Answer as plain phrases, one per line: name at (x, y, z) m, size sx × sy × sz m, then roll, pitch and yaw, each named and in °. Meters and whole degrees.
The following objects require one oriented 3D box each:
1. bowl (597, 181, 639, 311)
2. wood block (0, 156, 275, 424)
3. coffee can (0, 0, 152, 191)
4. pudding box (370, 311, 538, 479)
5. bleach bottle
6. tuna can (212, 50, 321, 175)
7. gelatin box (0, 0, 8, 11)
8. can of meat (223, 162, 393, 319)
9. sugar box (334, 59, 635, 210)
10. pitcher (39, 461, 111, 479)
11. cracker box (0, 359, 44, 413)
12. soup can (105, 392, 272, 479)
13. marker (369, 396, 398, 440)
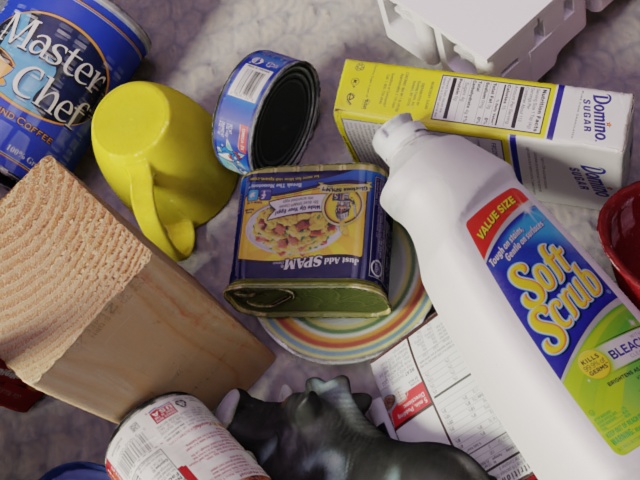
bowl at (0.231, 0.025, 0.592) m, size 0.162 × 0.055 × 0.162 m, roll 2°, pitch 34°, yaw -2°
wood block at (-0.114, 0.048, 0.619) m, size 0.091 × 0.206 × 0.090 m, roll 40°, pitch 84°, yaw 24°
coffee can at (-0.199, -0.107, 0.757) m, size 0.103 × 0.102 × 0.140 m, roll 25°, pitch 79°, yaw 22°
pudding box at (0.086, 0.098, 0.616) m, size 0.090 × 0.039 × 0.113 m, roll -41°, pitch 61°, yaw 35°
bleach bottle at (0.102, 0.032, 0.568) m, size 0.102 × 0.068 × 0.251 m, roll -22°, pitch 63°, yaw -29°
tuna can at (-0.035, -0.082, 0.713) m, size 0.034 × 0.086 × 0.086 m, roll 22°, pitch 77°, yaw 23°
gelatin box at (-0.223, -0.192, 0.802) m, size 0.073 × 0.089 × 0.030 m, roll -47°, pitch 64°, yaw -5°
can of meat at (-0.004, 0.001, 0.666) m, size 0.102 × 0.057 × 0.084 m, roll -1°, pitch 68°, yaw 15°
sugar box at (0.103, -0.065, 0.664) m, size 0.176 × 0.093 × 0.048 m, roll 8°, pitch 71°, yaw 17°
pitcher at (-0.096, 0.237, 0.592) m, size 0.243 × 0.144 × 0.149 m, roll 15°, pitch 110°, yaw 16°
cracker box at (-0.272, 0.009, 0.701) m, size 0.072 × 0.164 × 0.214 m, roll -46°, pitch 65°, yaw -2°
soup can at (-0.065, 0.139, 0.581) m, size 0.068 × 0.068 × 0.102 m, roll -46°, pitch 52°, yaw -5°
marker at (0.059, 0.150, 0.636) m, size 0.020 × 0.020 × 0.121 m, roll -25°, pitch 66°, yaw 5°
